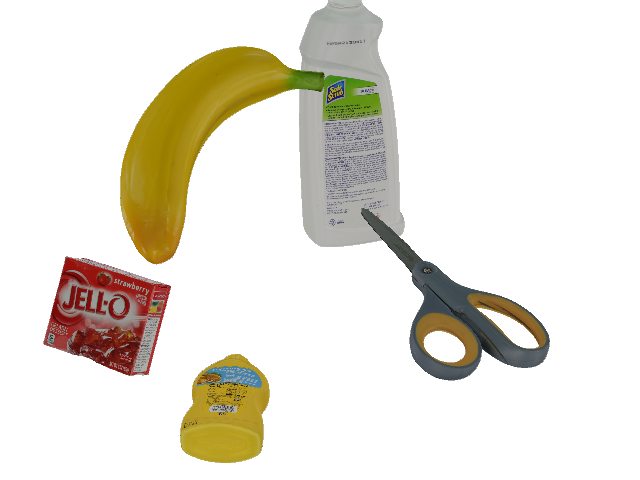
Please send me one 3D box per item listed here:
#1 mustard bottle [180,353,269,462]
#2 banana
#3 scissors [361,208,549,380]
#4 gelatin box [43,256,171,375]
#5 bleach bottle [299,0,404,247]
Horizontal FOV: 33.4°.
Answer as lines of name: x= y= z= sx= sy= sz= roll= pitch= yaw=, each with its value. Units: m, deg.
mustard bottle: x=-0.112 y=0.196 z=1.317 sx=0.096 sy=0.058 sz=0.191 roll=0 pitch=25 yaw=2
banana: x=-0.066 y=-0.062 z=0.594 sx=0.070 sy=0.037 sz=0.197 roll=19 pitch=44 yaw=17
scissors: x=0.063 y=0.035 z=0.725 sx=0.096 sy=0.016 sz=0.202 roll=-25 pitch=41 yaw=-33
gelatin box: x=-0.168 y=0.058 z=0.835 sx=0.089 sy=0.073 sz=0.030 roll=16 pitch=2 yaw=24
bleach bottle: x=0.031 y=-0.119 z=1.001 sx=0.102 sy=0.251 sz=0.068 roll=-9 pitch=31 yaw=-16
